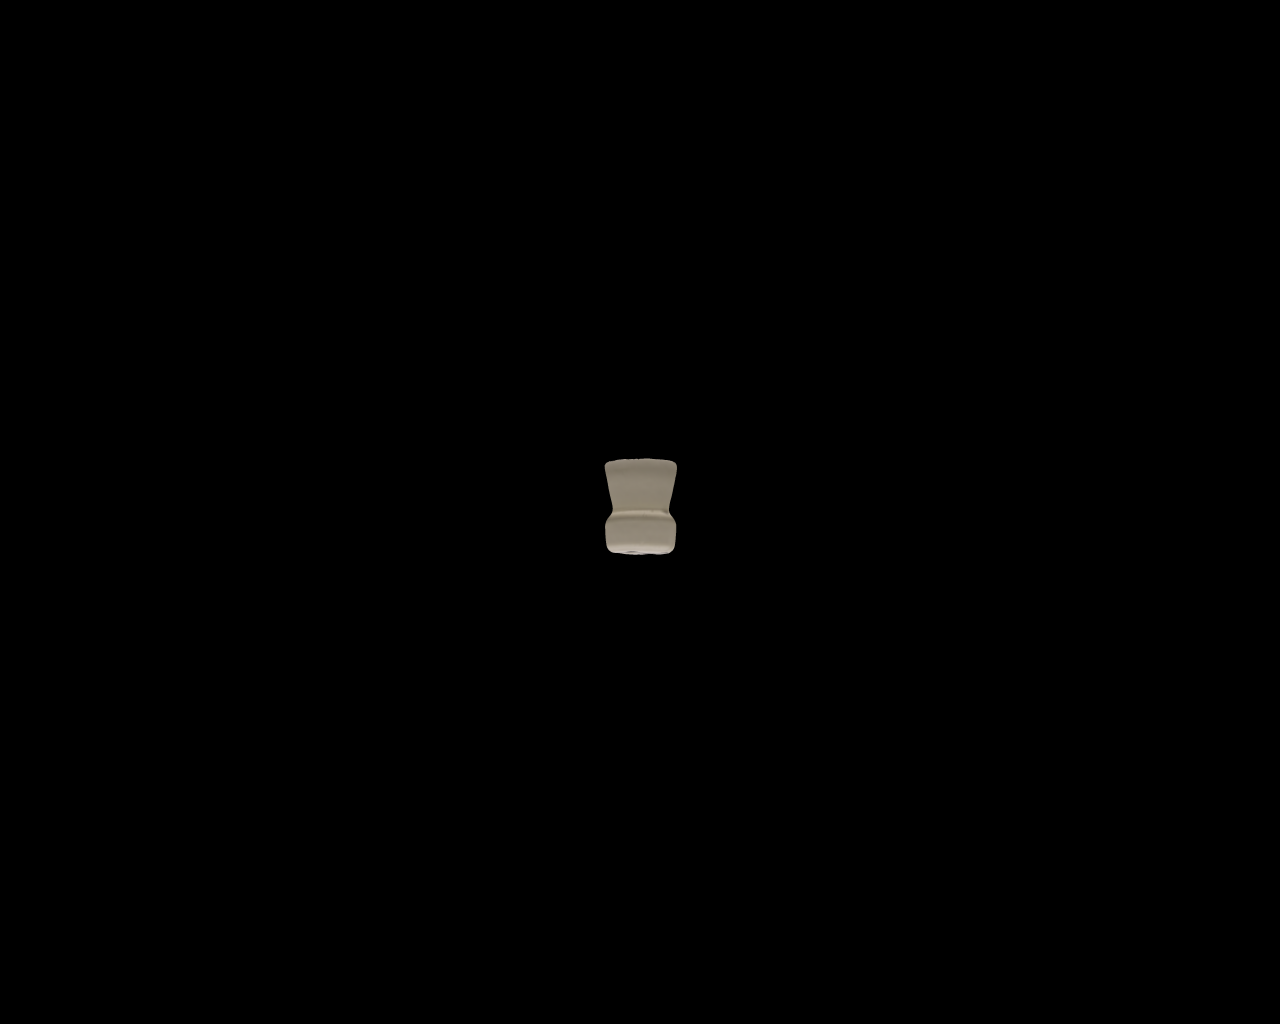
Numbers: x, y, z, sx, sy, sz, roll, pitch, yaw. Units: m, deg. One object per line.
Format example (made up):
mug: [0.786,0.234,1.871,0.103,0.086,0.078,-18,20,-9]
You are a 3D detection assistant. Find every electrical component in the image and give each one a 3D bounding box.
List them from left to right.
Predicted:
electrical component: [0.001,-0.003,0.650,0.045,0.055,0.045,0,-5,0]
